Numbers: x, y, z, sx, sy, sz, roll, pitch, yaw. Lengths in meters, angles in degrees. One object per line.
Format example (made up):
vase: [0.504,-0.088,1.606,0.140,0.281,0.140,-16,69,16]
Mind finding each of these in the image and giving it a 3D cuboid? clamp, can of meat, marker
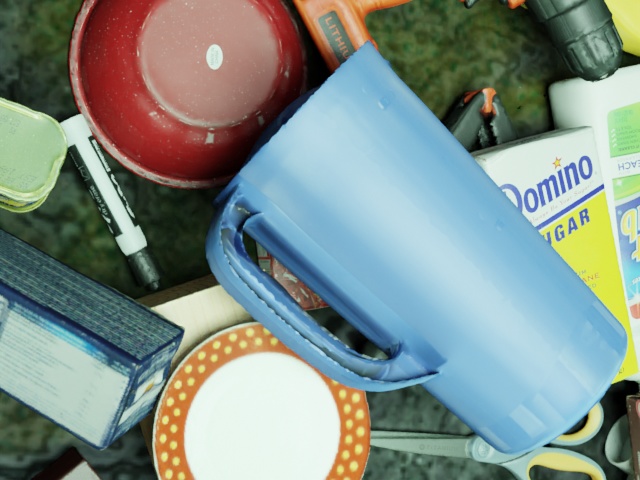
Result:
clamp: [0.116,0.001,0.753,0.164,0.036,0.210,10,87,-24]
can of meat: [-0.201,-0.056,0.621,0.102,0.084,0.057,20,83,-18]
marker: [-0.132,-0.022,0.678,0.020,0.020,0.121,-29,99,-17]

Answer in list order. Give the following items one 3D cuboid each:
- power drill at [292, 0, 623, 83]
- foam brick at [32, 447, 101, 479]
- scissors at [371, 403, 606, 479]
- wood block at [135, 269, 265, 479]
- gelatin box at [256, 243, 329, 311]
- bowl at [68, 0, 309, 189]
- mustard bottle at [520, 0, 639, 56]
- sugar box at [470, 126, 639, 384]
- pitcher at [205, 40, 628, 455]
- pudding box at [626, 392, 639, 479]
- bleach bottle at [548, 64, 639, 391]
power drill: [0.088,-0.155,0.704,0.187,0.057,0.184,-29,98,3]
foam brick: [-0.162,0.173,0.649,0.078,0.051,0.053,-40,102,-15]
scissors: [0.127,0.133,0.767,0.201,0.016,0.096,25,81,-17]
wood block: [-0.057,0.129,0.666,0.090,0.090,0.206,-19,95,-18]
gelatin box: [-0.005,0.001,0.715,0.073,0.030,0.089,-9,93,-19]
bowl: [-0.075,-0.114,0.680,0.162,0.055,0.162,0,90,-19]
mustard bottle: [0.177,-0.206,0.764,0.191,0.058,0.096,17,84,-18]
sugar box: [0.155,0.018,0.725,0.093,0.048,0.176,-17,101,-23]
pitcher: [0.057,0.017,0.629,0.243,0.145,0.149,44,100,-4]
pudding box: [0.268,0.158,0.753,0.090,0.039,0.113,-7,92,-19]
bleach bottle: [0.238,-0.001,0.782,0.102,0.068,0.251,-14,96,-16]
